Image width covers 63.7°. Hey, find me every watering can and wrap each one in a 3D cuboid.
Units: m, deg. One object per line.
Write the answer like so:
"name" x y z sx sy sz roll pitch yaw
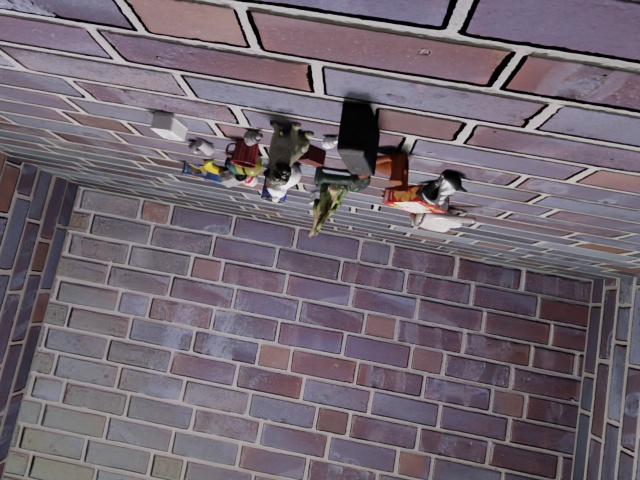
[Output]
"watering can" 0.522 -0.095 2.243 0.224 0.104 0.346 12 175 -8

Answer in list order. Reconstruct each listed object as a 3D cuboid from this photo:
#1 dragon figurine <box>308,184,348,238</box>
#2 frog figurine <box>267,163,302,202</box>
"dragon figurine" 0.007 -0.109 2.165 0.122 0.402 0.248 25 -148 1
"frog figurine" -0.138 -0.222 1.963 0.123 0.160 0.136 9 173 5
